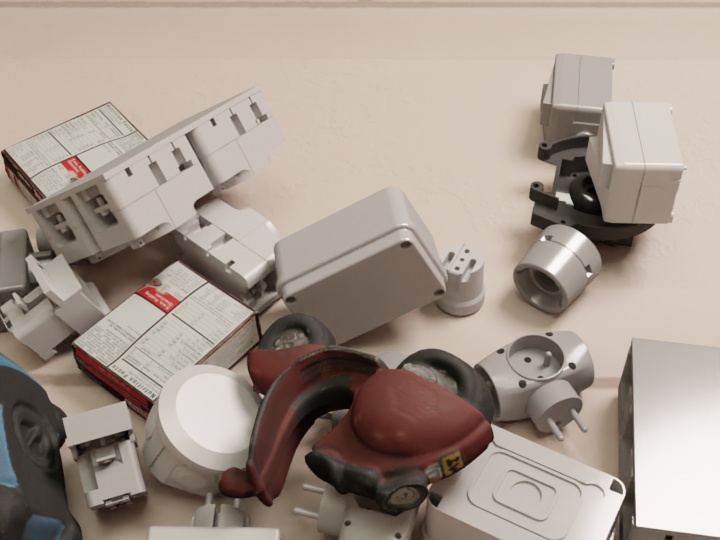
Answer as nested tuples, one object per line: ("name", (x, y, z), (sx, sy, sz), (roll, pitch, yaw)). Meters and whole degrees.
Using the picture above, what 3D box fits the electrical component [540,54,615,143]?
("electrical component", (0.194, -0.143, 0.968), (0.061, 0.061, 0.096), (7, 47, 7))

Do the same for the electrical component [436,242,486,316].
("electrical component", (0.079, 0.006, 0.841), (0.040, 0.046, 0.040), (-1, 47, 1))

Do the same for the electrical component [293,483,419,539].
("electrical component", (-0.003, 0.158, 0.703), (0.079, 0.043, 0.077), (11, 48, 12))

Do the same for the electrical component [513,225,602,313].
("electrical component", (0.153, 0.000, 0.842), (0.055, 0.055, 0.047), (30, 58, 26))

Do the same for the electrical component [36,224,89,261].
("electrical component", (-0.237, -0.028, 0.882), (0.046, 0.040, 0.040), (2, 47, 10))

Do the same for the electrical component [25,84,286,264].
("electrical component", (-0.155, -0.074, 0.858), (0.105, 0.060, 0.186), (-15, 18, 42))

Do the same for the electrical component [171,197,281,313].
("electrical component", (-0.098, -0.013, 0.858), (0.089, 0.050, 0.056), (33, 55, 28))

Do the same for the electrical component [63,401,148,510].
("electrical component", (-0.167, 0.126, 0.715), (0.042, 0.081, 0.063), (-16, 78, -12))

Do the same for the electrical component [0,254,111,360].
("electrical component", (-0.230, 0.030, 0.808), (0.064, 0.081, 0.042), (-37, 53, -2))

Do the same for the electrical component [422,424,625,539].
("electrical component", (0.104, 0.158, 0.692), (0.113, 0.057, 0.078), (22, 51, 20))

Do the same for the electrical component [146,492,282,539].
("electrical component", (-0.090, 0.175, 0.685), (0.083, 0.047, 0.075), (0, 47, 1))

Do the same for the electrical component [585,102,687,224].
("electrical component", (0.215, -0.090, 0.852), (0.061, 0.061, 0.096), (1, 47, 2))

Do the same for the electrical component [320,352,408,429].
("electrical component", (0.003, 0.099, 0.758), (0.079, 0.043, 0.077), (7, 47, 7))

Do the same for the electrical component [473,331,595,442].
("electrical component", (0.132, 0.088, 0.766), (0.077, 0.044, 0.079), (-18, 49, -15))

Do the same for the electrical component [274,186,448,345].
("electrical component", (0.000, 0.000, 0.804), (0.113, 0.078, 0.057), (-26, 43, 13))

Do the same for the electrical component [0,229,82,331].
("electrical component", (-0.258, 0.005, 0.845), (0.077, 0.047, 0.065), (-9, 47, -7))

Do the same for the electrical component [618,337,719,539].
("electrical component", (0.222, 0.126, 0.717), (0.089, 0.061, 0.150), (6, 47, 6))

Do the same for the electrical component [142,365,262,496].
("electrical component", (-0.105, 0.109, 0.728), (0.080, 0.051, 0.080), (19, 45, -20))
